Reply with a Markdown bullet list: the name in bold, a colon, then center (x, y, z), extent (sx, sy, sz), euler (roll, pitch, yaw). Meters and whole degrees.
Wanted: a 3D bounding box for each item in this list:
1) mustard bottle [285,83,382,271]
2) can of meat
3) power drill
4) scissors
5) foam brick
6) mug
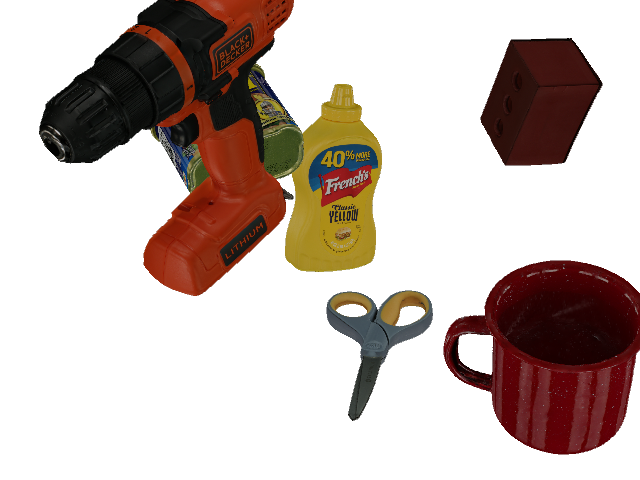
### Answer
- **mustard bottle**: center (0.016, -0.066, 1.101), extent (0.096, 0.192, 0.058), euler (-5, 21, -24)
- **can of meat**: center (-0.073, -0.085, 0.840), extent (0.102, 0.084, 0.057), euler (-20, -39, -17)
- **power drill**: center (-0.080, -0.055, 0.642), extent (0.057, 0.188, 0.184), euler (30, 54, 25)
- **scissors**: center (0.026, 0.080, 0.828), extent (0.096, 0.016, 0.201), euler (10, 24, 24)
- **foam brick**: center (0.155, -0.098, 0.761), extent (0.051, 0.053, 0.078), euler (-6, -40, -18)
- **mug**: center (0.132, 0.071, 0.637), extent (0.117, 0.081, 0.093), euler (2, 40, 10)
